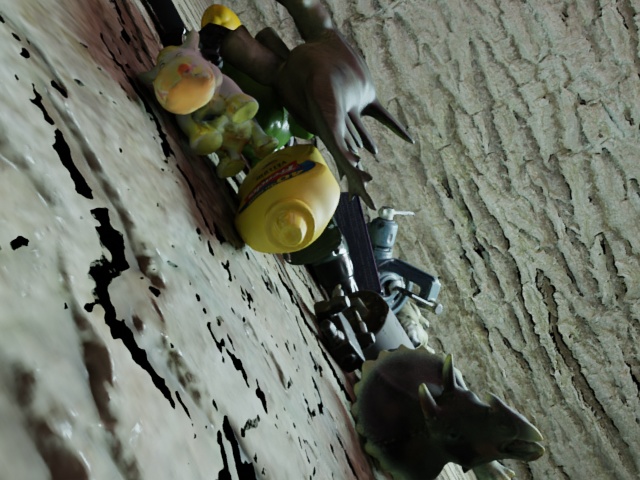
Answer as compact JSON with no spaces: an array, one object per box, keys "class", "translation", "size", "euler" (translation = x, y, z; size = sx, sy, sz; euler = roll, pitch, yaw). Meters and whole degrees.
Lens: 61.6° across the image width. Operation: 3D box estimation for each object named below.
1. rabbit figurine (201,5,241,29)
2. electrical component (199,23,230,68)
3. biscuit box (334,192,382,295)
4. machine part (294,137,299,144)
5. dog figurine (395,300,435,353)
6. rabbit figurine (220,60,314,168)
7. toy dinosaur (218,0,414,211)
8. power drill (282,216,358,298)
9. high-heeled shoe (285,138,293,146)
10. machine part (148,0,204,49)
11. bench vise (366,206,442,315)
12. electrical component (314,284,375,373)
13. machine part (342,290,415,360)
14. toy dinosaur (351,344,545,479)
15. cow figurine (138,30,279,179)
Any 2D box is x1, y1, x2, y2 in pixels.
[{"class":"rabbit figurine","translation":[-0.140,-0.320,0.920],"size":[0.173,0.122,0.162],"euler":[57,0,-30]},{"class":"electrical component","translation":[-0.136,-0.248,0.782],"size":[0.134,0.058,0.114],"euler":[35,-18,49]},{"class":"biscuit box","translation":[0.049,0.017,0.884],"size":[0.059,0.063,0.203],"euler":[97,-14,-57]},{"class":"machine part","translation":[-0.062,-0.176,1.206],"size":[0.179,0.056,0.179],"euler":[61,-2,4]},{"class":"dog figurine","translation":[0.166,0.169,1.121],"size":[0.172,0.121,0.190],"euler":[63,1,33]},{"class":"rabbit figurine","translation":[-0.075,-0.164,0.650],"size":[0.159,0.121,0.170],"euler":[53,3,-8]},{"class":"toy dinosaur","translation":[0.007,-0.153,0.538],"size":[0.198,0.105,0.471],"euler":[45,21,-13]},{"class":"power drill","translation":[-0.001,-0.002,0.714],"size":[0.207,0.086,0.232],"euler":[14,53,-78]},{"class":"high-heeled shoe","translation":[-0.096,-0.170,0.993],"size":[0.249,0.086,0.145],"euler":[-71,167,-60]},{"class":"machine part","translation":[-0.183,-0.269,0.670],"size":[0.139,0.039,0.084],"euler":[62,13,1]},{"class":"bench vise","translation":[0.139,0.058,0.985],"size":[0.129,0.223,0.241],"euler":[16,8,-37]},{"class":"electrical component","translation":[0.028,0.101,0.611],"size":[0.102,0.045,0.078],"euler":[57,4,-34]},{"class":"machine part","translation":[0.082,0.140,0.745],"size":[0.243,0.079,0.079],"euler":[57,6,-47]},{"class":"toy dinosaur","translation":[0.111,0.186,0.617],"size":[0.192,0.131,0.405],"euler":[61,-2,-2]},{"class":"cow figurine","translation":[-0.100,-0.125,0.463],"size":[0.098,0.068,0.167],"euler":[56,0,16]}]
